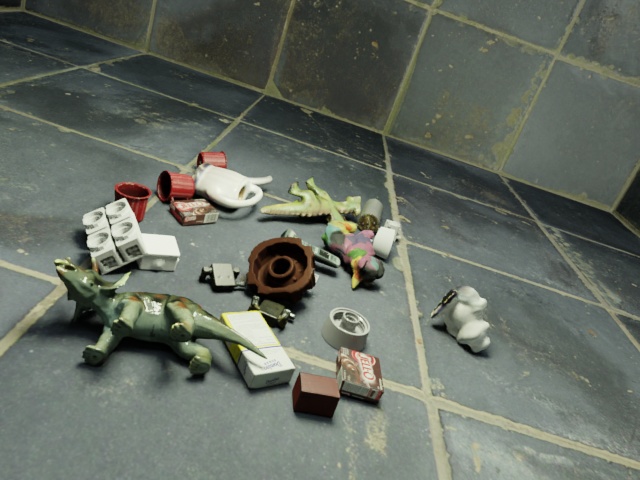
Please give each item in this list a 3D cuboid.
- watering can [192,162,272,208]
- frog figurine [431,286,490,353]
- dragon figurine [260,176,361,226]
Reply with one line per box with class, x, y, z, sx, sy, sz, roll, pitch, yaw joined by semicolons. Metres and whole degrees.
watering can;-0.286;-0.179;1.669;0.224;0.102;0.353;20;22;3
frog figurine;0.388;0.204;1.345;0.160;0.135;0.124;41;23;8
dragon figurine;0.005;-0.086;1.712;0.245;0.119;0.416;37;38;17
